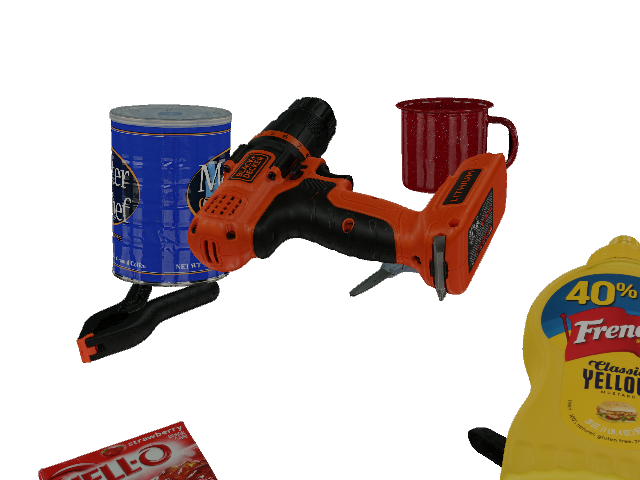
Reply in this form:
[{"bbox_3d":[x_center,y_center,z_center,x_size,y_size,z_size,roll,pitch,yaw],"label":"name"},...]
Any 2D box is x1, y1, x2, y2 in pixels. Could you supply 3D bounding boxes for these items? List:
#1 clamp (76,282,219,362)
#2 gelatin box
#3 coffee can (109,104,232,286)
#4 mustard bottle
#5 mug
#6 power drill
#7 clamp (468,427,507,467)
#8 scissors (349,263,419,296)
[{"bbox_3d":[-0.192,0.081,1.170,0.120,0.039,0.171,-6,25,31],"label":"clamp"},{"bbox_3d":[-0.104,0.142,0.592,0.089,0.030,0.073,-16,28,-20],"label":"gelatin box"},{"bbox_3d":[-0.128,-0.041,0.915,0.103,0.140,0.103,2,13,-1],"label":"coffee can"},{"bbox_3d":[0.151,0.065,0.547,0.096,0.058,0.191,7,41,14],"label":"mustard bottle"},{"bbox_3d":[0.131,-0.091,1.027,0.117,0.081,0.093,2,15,11],"label":"mug"},{"bbox_3d":[0.026,-0.034,0.723,0.188,0.057,0.184,9,42,23],"label":"power drill"},{"bbox_3d":[0.203,0.223,0.865,0.210,0.036,0.164,2,37,24],"label":"clamp"},{"bbox_3d":[0.072,0.022,1.254,0.201,0.016,0.096,-11,40,-46],"label":"scissors"}]
